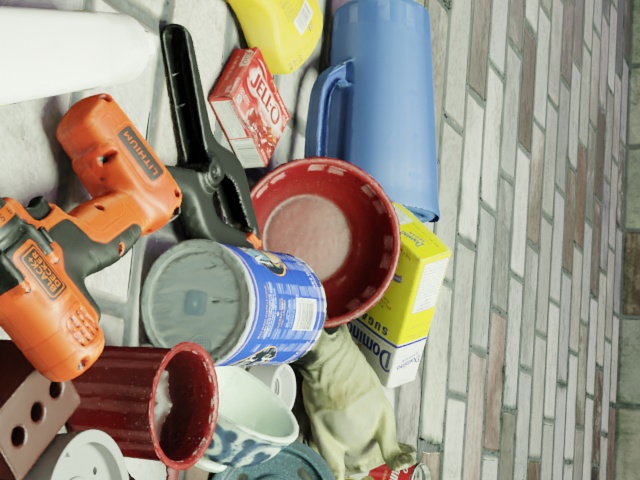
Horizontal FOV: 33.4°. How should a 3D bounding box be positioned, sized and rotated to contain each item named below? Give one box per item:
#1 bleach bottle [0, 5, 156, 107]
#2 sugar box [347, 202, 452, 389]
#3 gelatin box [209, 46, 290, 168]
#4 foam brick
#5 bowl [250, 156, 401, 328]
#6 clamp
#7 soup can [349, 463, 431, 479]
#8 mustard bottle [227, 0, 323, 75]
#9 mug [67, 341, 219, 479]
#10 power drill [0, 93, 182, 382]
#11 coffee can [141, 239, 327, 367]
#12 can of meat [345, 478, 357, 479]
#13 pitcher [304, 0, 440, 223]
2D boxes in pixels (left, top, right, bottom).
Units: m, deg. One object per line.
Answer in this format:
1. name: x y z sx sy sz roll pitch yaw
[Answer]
1. bleach bottle: -0.179 -0.116 0.666 0.250 0.103 0.068 -24 113 -61
2. sugar box: 0.072 0.058 1.083 0.048 0.093 0.176 -14 132 -32
3. gelatin box: -0.064 -0.123 0.994 0.089 0.030 0.073 66 34 -41
4. foam brick: -0.200 0.109 0.683 0.078 0.051 0.053 -59 141 -47
5. bowl: -0.007 0.001 1.020 0.055 0.162 0.162 -163 -110 -79
6. clamp: -0.103 -0.067 0.905 0.209 0.036 0.164 53 44 -48
7. soup can: 0.064 0.276 1.180 0.068 0.102 0.068 0 90 -64
8. mustard bottle: -0.058 -0.249 0.973 0.096 0.058 0.191 -65 146 -31
9. mug: -0.132 0.132 0.791 0.093 0.082 0.117 -19 107 -63
10. power drill: -0.178 -0.025 0.694 0.184 0.057 0.187 57 33 -17
11. coffee can: -0.069 0.056 0.898 0.140 0.103 0.103 11 80 -64
12. can of meat: 0.017 0.311 1.116 0.083 0.057 0.102 -26 113 -74
13. pitcher: 0.058 -0.137 1.152 0.149 0.145 0.243 86 5 -79
